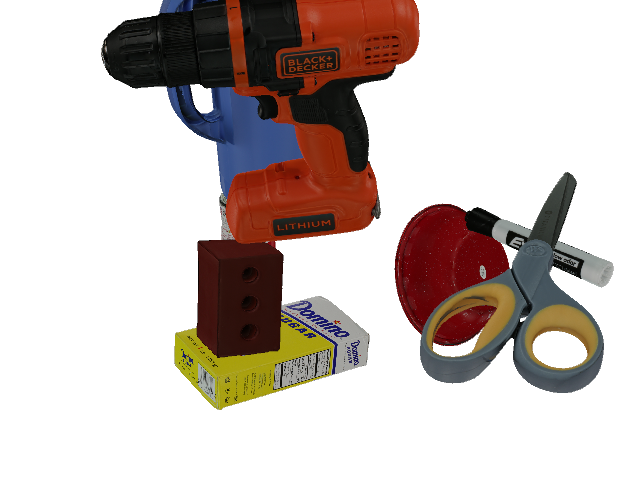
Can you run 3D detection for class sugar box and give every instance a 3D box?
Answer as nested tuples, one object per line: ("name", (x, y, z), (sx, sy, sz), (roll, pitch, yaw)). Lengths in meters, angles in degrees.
("sugar box", (-0.048, 0.109, 1.074), (0.175, 0.048, 0.093), (-16, 33, -30))

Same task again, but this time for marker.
("marker", (0.154, 0.003, 0.772), (0.121, 0.020, 0.020), (27, 17, 38))

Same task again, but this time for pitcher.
("pitcher", (-0.046, -0.138, 0.924), (0.149, 0.243, 0.145), (9, 39, 9))

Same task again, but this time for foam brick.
("foam brick", (-0.062, 0.042, 0.806), (0.052, 0.078, 0.051), (-4, 14, -23))

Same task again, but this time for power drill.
("power drill", (-0.032, -0.075, 0.672), (0.184, 0.057, 0.188), (-6, -36, -2))

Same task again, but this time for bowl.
("bowl", (0.159, 0.037, 1.184), (0.161, 0.162, 0.055), (0, -5, -38))

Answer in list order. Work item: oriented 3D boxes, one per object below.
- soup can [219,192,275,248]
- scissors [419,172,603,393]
("soup can", (-0.088, -0.006, 1.286), (0.068, 0.102, 0.068), (0, 25, 0))
("scissors", (0.128, 0.019, 0.565), (0.096, 0.016, 0.201), (21, 41, 33))
